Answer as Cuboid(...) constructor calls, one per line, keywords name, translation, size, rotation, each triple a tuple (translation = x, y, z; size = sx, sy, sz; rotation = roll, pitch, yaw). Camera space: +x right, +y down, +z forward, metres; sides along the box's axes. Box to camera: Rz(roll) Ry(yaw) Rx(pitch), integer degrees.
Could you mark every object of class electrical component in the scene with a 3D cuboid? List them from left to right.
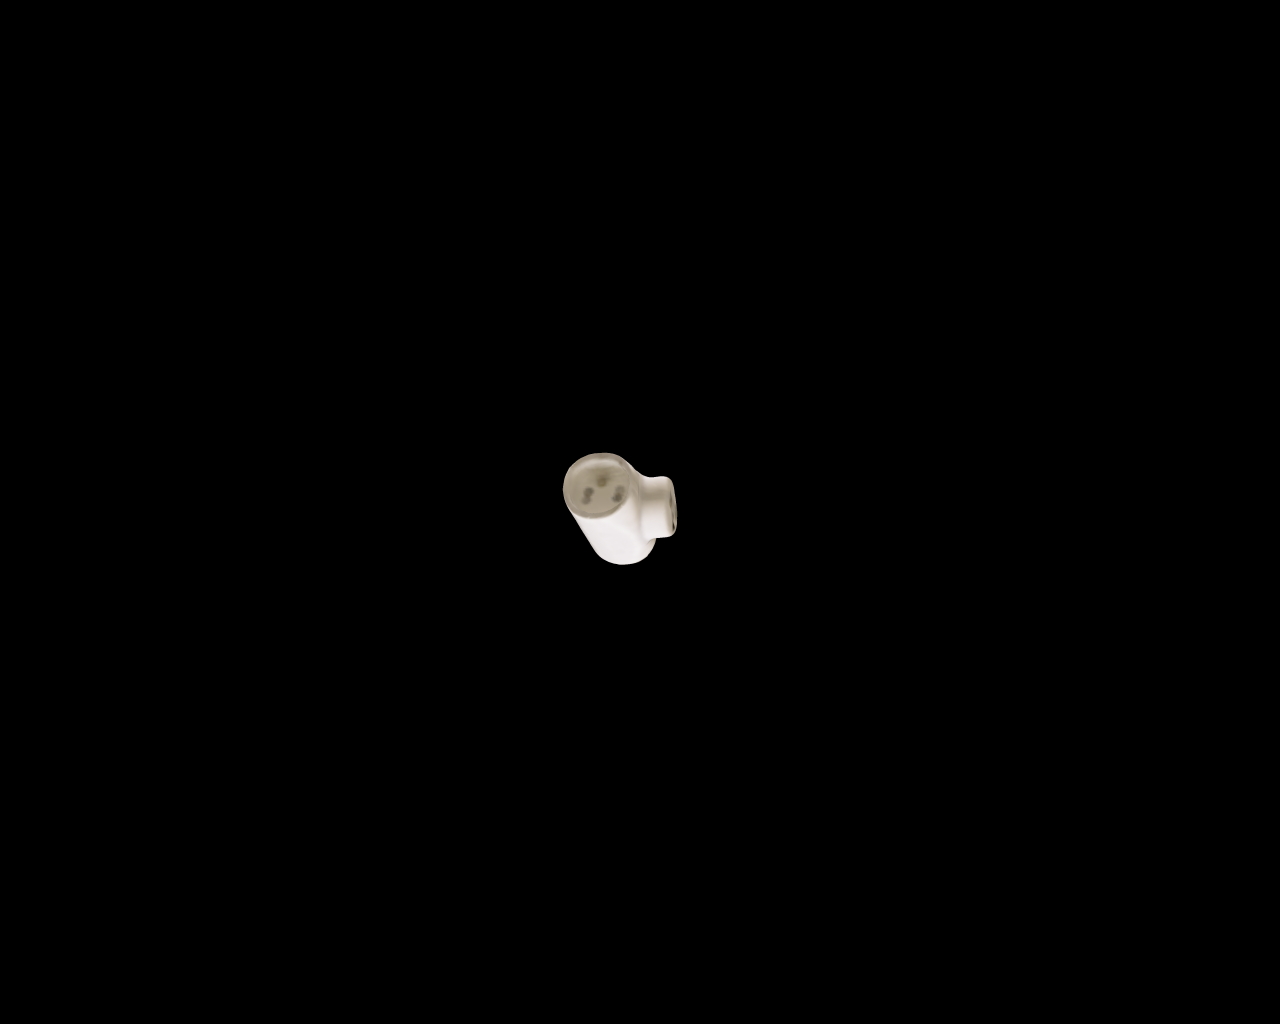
Cuboid(name="electrical component", translation=(0.001, -0.003, 0.650), size=(0.079, 0.044, 0.077), rotation=(-5, -24, 10))
